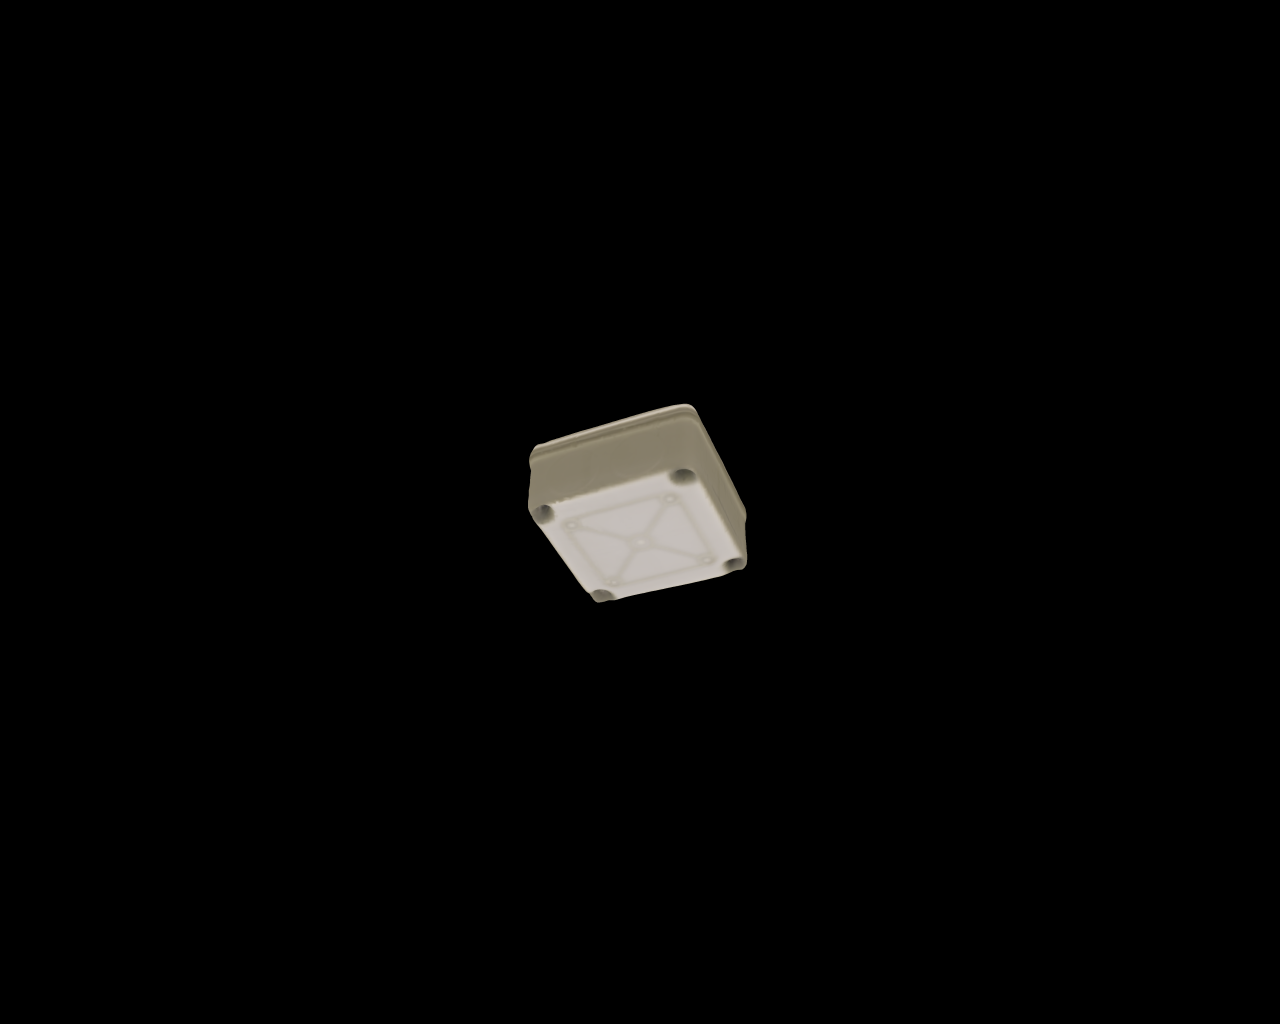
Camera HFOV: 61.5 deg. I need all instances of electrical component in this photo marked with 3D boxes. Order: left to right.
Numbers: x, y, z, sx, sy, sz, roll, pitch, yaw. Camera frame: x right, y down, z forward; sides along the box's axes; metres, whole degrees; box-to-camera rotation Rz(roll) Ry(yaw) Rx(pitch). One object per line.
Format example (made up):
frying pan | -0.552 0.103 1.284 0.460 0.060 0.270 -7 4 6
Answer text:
electrical component | 0.001 -0.003 0.650 0.109 0.056 0.108 -14 -42 16
